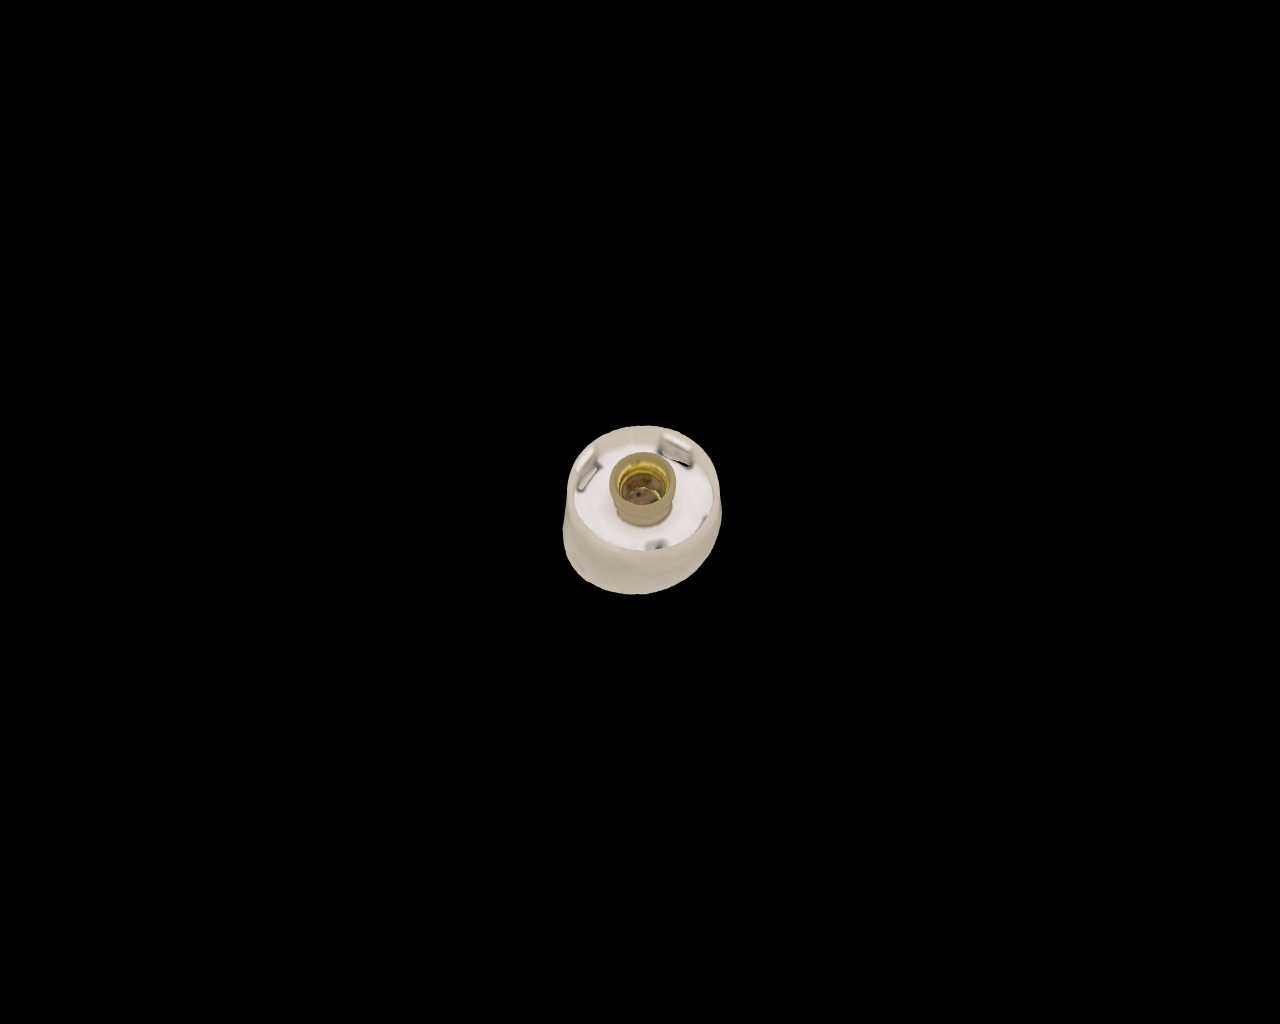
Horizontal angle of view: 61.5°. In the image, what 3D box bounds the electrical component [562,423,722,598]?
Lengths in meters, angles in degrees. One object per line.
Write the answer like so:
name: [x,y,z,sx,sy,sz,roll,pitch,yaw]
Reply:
electrical component: [0.001,-0.003,0.650,0.099,0.099,0.064,0,-32,0]
